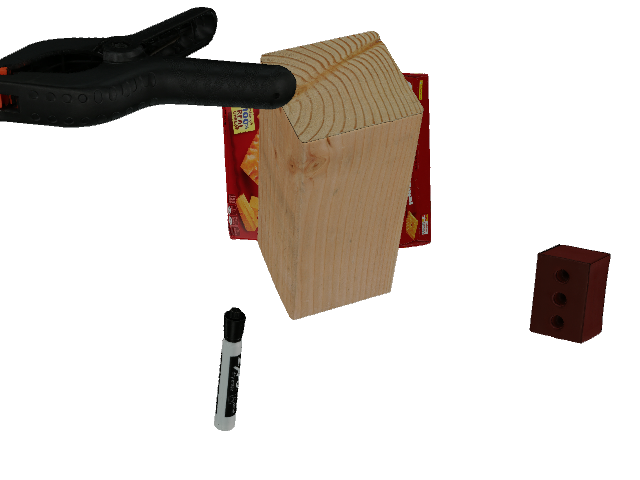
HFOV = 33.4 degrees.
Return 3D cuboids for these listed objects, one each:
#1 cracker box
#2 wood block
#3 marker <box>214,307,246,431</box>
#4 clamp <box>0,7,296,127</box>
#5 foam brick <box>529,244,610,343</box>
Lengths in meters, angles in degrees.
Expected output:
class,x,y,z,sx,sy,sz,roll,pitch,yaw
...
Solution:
class,x,y,z,sx,sy,sz,roll,pitch,yaw
cracker box,0.001,-0.079,1.056,0.214,0.164,0.071,3,8,38
wood block,0.007,-0.043,0.802,0.090,0.090,0.206,-15,-36,-15
marker,-0.079,0.112,0.931,0.020,0.121,0.020,6,27,-3
clamp,-0.111,-0.101,0.613,0.171,0.039,0.120,-7,28,-20
foam brick,0.229,0.048,0.979,0.053,0.078,0.051,12,18,33
